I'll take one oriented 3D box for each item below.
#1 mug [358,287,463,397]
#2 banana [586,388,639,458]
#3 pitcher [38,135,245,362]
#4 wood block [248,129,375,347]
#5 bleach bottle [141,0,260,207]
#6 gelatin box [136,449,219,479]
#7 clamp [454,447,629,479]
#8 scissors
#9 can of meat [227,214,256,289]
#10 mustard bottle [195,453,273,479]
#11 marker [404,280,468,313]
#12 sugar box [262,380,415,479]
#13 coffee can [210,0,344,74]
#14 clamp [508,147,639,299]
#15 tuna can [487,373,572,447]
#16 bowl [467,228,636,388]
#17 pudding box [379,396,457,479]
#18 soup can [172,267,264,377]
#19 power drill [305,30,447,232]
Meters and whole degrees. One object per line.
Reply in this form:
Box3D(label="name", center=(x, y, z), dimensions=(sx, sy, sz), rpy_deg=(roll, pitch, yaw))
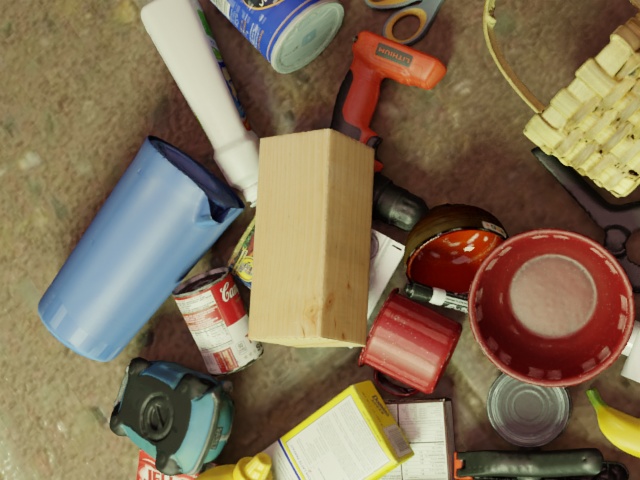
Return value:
Box3D(label="mug", center=(0.093, 0.118, 1.118), dimensions=(0.081, 0.093, 0.117), rpy_deg=(25, 121, 12))
Box3D(label="banana", center=(0.363, 0.187, 1.053), dimensions=(0.198, 0.037, 0.069), rpy_deg=(2, 86, 16))
Box3D(label="pitcher", center=(-0.209, 0.008, 1.199), dimensions=(0.145, 0.149, 0.243), rpy_deg=(39, 98, 1))
Box3D(label="wood block", center=(-0.007, 0.001, 1.080), dimensions=(0.091, 0.090, 0.206), rpy_deg=(-5, 77, 34))
Box3D(label="bleach bottle", center=(-0.119, -0.154, 1.208), dimensions=(0.068, 0.102, 0.251), rpy_deg=(-26, 84, 2))
Box3D(label="gelatin box", center=(-0.160, 0.269, 1.181), dimensions=(0.089, 0.030, 0.073), rpy_deg=(18, 115, 17))
Box3D(label="clamp", center=(0.222, 0.229, 1.069), dimensions=(0.172, 0.120, 0.039), rpy_deg=(-6, 63, 37))
Box3D(label="scissors", center=(0.147, -0.267, 1.179), dimensions=(0.202, 0.016, 0.096), rpy_deg=(-4, 84, 16))
Box3D(label="can of meat", center=(-0.043, 0.018, 1.179), dimensions=(0.084, 0.057, 0.102), rpy_deg=(33, 92, 19))
Box3D(label="mustard bottle", center=(-0.101, 0.292, 1.119), dimensions=(0.096, 0.058, 0.192), rpy_deg=(29, 118, -7))
Box3D(label="marker", center=(0.143, 0.064, 1.107), dimensions=(0.121, 0.020, 0.020), rpy_deg=(15, 87, -16))
Box3D(label="sugar box", center=(0.006, 0.233, 1.120), dimensions=(0.176, 0.048, 0.093), rpy_deg=(-40, 70, 29))
Box3D(label="coffee can", center=(-0.056, -0.271, 1.191), dimensions=(0.103, 0.102, 0.140), rpy_deg=(-44, 74, 7))
Box3D(label="clamp", center=(0.294, 0.010, 1.093), dimensions=(0.210, 0.036, 0.164), rpy_deg=(19, 98, 14))
Box3D(label="tuna can", center=(0.215, 0.171, 1.098), dimensions=(0.086, 0.033, 0.086), rpy_deg=(-2, 83, 15))
Box3D(label="bowl", center=(0.232, 0.063, 1.070), dimensions=(0.162, 0.055, 0.162), rpy_deg=(3, 101, 14))
Box3D(label="pudding box", center=(0.096, 0.224, 1.124), dimensions=(0.090, 0.039, 0.113), rpy_deg=(-5, 84, 17))
Box3D(label="soup can", center=(-0.111, 0.089, 1.166), dimensions=(0.068, 0.068, 0.102), rpy_deg=(-20, 103, 13))
Box3D(label="power drill", center=(0.065, -0.119, 1.163), dimensions=(0.184, 0.057, 0.187), rpy_deg=(26, 91, 16))
